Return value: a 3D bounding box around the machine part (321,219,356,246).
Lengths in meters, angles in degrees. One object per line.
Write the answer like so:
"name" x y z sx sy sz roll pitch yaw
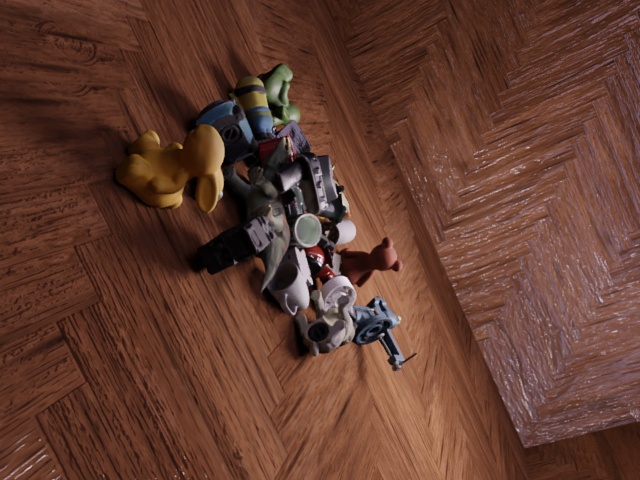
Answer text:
"machine part" 0.051 -0.023 1.628 0.079 0.079 0.243 68 22 4

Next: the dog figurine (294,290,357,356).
"dog figurine" 0.027 0.234 1.292 0.172 0.121 0.190 -55 146 -28

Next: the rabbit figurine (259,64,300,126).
"rabbit figurine" -0.113 -0.398 1.557 0.170 0.121 0.159 51 32 -29

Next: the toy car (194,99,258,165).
"toy car" -0.210 -0.251 1.196 0.103 0.109 0.161 60 3 39

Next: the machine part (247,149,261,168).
"machine part" -0.183 -0.232 1.328 0.138 0.039 0.084 51 31 -43

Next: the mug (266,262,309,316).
"mug" -0.063 0.120 1.194 0.110 0.081 0.107 -98 163 -44

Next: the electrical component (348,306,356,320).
"electrical component" 0.061 0.194 1.467 0.074 0.048 0.119 48 26 -39

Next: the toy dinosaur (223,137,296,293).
"toy dinosaur" -0.117 -0.043 1.197 0.192 0.131 0.405 35 43 -54

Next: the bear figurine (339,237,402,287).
"bear figurine" 0.150 0.061 1.616 0.120 0.196 0.132 62 20 -6

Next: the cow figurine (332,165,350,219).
"cow figurine" 0.029 -0.163 1.715 0.194 0.085 0.127 55 22 -35

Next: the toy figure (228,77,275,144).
"toy figure" -0.168 -0.338 1.404 0.180 0.089 0.082 69 14 12

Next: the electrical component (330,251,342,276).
"electrical component" 0.029 0.062 1.539 0.102 0.045 0.078 10 88 -63

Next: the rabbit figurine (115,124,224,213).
"rabbit figurine" -0.229 -0.120 0.905 0.162 0.173 0.122 53 20 -23

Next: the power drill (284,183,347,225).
"power drill" -0.030 -0.126 1.447 0.207 0.086 0.232 11 64 -39

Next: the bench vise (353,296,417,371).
"bench vise" 0.180 0.272 1.545 0.223 0.129 0.241 27 26 -49

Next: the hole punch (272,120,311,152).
"hole punch" -0.104 -0.261 1.513 0.116 0.092 0.142 -54 126 -35

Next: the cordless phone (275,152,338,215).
"cordless phone" -0.039 -0.115 1.206 0.184 0.089 0.146 -44 126 -58

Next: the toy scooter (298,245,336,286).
"toy scooter" -0.013 0.048 1.402 0.183 0.075 0.135 44 28 -49

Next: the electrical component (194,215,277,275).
"electrical component" -0.160 0.010 0.987 0.058 0.134 0.115 64 17 -7

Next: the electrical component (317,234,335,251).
"electrical component" -0.003 -0.004 1.394 0.094 0.021 0.063 31 9 -11
